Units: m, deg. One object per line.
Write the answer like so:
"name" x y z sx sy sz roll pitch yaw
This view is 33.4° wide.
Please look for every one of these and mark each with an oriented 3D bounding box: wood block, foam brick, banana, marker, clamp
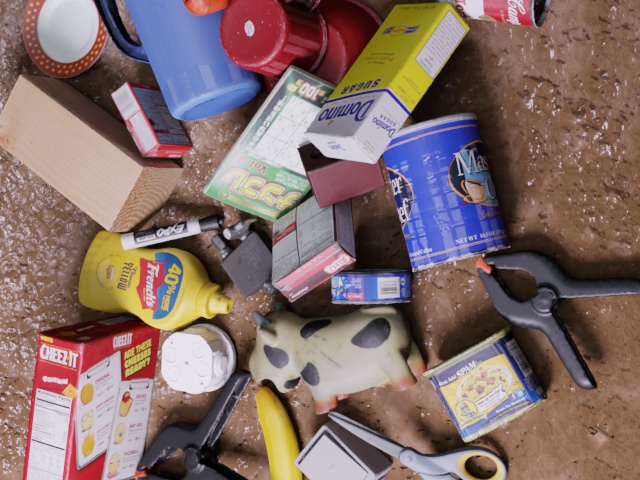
"wood block" -0.278 -0.104 1.274 0.206 0.090 0.091 36 106 19
"foam brick" 0.023 -0.078 1.134 0.078 0.053 0.051 -20 126 -1
"banana" -0.051 0.270 1.218 0.070 0.037 0.198 7 96 23
"marker" -0.171 -0.010 1.246 0.121 0.020 0.020 -12 87 1
"clamp" 0.231 0.072 1.076 0.172 0.039 0.120 21 89 28
"clamp" -0.137 0.242 1.242 0.210 0.036 0.164 -14 81 35

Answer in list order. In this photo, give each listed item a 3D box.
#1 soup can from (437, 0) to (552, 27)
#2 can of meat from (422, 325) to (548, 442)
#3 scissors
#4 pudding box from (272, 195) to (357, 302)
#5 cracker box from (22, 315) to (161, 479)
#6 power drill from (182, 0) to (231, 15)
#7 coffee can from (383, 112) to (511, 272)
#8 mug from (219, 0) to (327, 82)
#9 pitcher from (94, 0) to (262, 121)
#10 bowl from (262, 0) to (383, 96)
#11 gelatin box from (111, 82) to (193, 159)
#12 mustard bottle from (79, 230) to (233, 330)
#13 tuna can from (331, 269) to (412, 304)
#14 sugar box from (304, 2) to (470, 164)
"soup can" 0.176 -0.254 1.070 0.102 0.068 0.068 13 98 24
"can of meat" 0.171 0.149 1.100 0.102 0.057 0.084 -32 81 22
"scissors" 0.113 0.220 1.126 0.202 0.016 0.096 44 100 0
"pudding box" -0.008 0.001 1.148 0.090 0.113 0.039 -33 123 22
"cracker box" -0.267 0.204 1.245 0.072 0.164 0.214 10 97 22
"power drill" -0.089 -0.346 1.128 0.057 0.184 0.187 -17 98 63
"coffee can" 0.126 -0.048 1.085 0.103 0.102 0.140 -16 86 24
"mug" -0.043 -0.221 1.102 0.117 0.081 0.093 -44 73 20
"pitcher" -0.162 -0.259 1.196 0.144 0.149 0.243 -19 87 -20
"bowl" -0.003 -0.192 1.163 0.162 0.055 0.162 1 93 25
"gelatin box" -0.196 -0.137 1.243 0.030 0.073 0.089 -32 80 22
"mustard bottle" -0.189 0.055 1.258 0.192 0.058 0.096 14 84 22
"tuna can" 0.054 0.049 1.132 0.086 0.086 0.034 -1 91 25
"sugar box" 0.066 -0.161 1.078 0.176 0.048 0.093 -53 31 -14
